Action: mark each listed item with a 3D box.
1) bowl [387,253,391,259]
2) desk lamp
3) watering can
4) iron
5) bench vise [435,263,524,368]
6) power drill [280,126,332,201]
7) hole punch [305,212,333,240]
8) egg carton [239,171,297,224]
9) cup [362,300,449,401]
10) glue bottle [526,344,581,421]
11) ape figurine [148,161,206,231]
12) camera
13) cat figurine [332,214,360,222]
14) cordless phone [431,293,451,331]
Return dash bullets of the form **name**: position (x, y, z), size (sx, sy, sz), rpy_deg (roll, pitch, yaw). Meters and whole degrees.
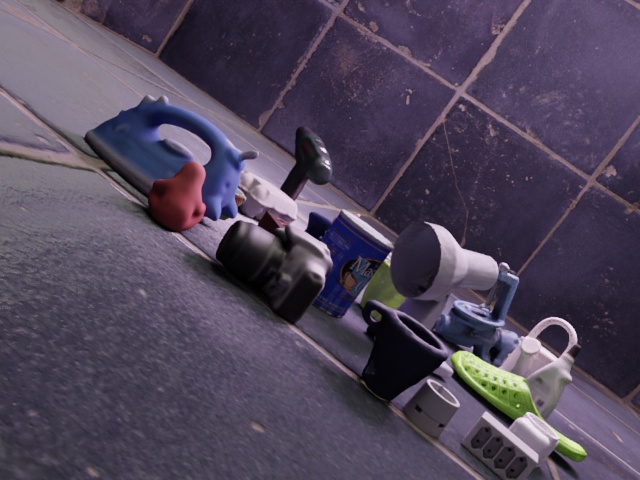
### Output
- **bowl**: position (0.193, 0.098, 1.396), size (0.167, 0.074, 0.167), rpy_deg (35, 9, -6)
- **desk lamp**: position (0.184, 0.093, 0.936), size (0.204, 0.213, 0.117), rpy_deg (29, 11, -35)
- **watering can**: position (0.473, 0.255, 1.237), size (0.100, 0.194, 0.173), rpy_deg (38, 9, 18)
- **iron**: position (-0.220, -0.139, 0.861), size (0.258, 0.141, 0.119), rpy_deg (36, 9, 4)
- **bench vise**: position (0.394, 0.169, 1.309), size (0.208, 0.219, 0.121), rpy_deg (30, 10, -30)
- **power drill**: position (-0.058, -0.153, 1.329), size (0.076, 0.208, 0.229), rpy_deg (30, 10, -32)
- **hole punch**: position (0.011, 0.004, 1.147), size (0.108, 0.091, 0.101), rpy_deg (39, 9, 20)
- **egg carton**: position (-0.116, -0.080, 1.183), size (0.107, 0.069, 0.151), rpy_deg (41, 10, 33)
- **cup**: position (0.084, 0.139, 0.704), size (0.117, 0.095, 0.092), rpy_deg (37, 9, 12)
- **glue bottle**: position (0.464, 0.279, 1.145), size (0.037, 0.173, 0.078), rpy_deg (28, 11, -40)
- **ape figurine**: position (-0.183, -0.062, 0.764), size (0.078, 0.092, 0.076), rpy_deg (34, 9, -9)
- **camera**: position (-0.062, 0.019, 0.765), size (0.137, 0.100, 0.143), rpy_deg (32, 9, -20)
- **cat figurine**: position (0.044, -0.018, 1.301), size (0.067, 0.117, 0.128), rpy_deg (37, 9, 11)
- **cordless phone**: position (0.222, 0.086, 1.210), size (0.094, 0.185, 0.147), rpy_deg (26, 13, -47)
